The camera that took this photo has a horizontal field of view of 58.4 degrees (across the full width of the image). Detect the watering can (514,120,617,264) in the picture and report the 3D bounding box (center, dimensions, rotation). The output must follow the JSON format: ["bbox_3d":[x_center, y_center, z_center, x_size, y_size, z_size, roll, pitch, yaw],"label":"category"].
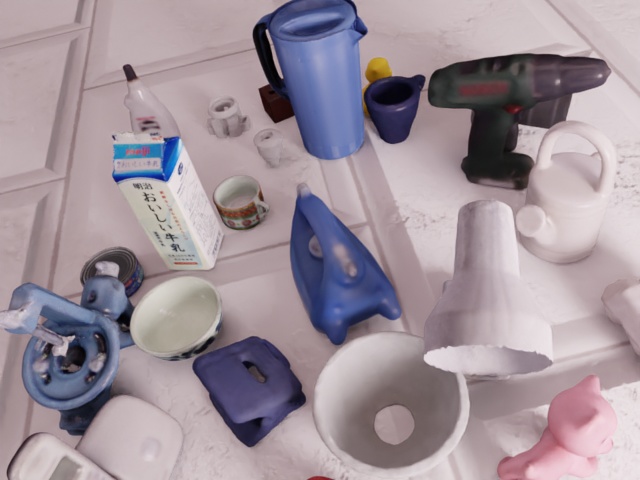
[{"bbox_3d":[0.311,-0.060,0.720,0.100,0.194,0.173,14,54,22],"label":"watering can"}]

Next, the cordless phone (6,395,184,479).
[{"bbox_3d":[-0.228,0.220,0.593,0.094,0.185,0.147,6,52,16],"label":"cordless phone"}]

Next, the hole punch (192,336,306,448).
[{"bbox_3d":[-0.082,0.165,0.674,0.101,0.091,0.108,-37,53,-19],"label":"hole punch"}]

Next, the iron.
[{"bbox_3d":[0.007,0.003,0.761,0.119,0.142,0.257,-23,50,-8],"label":"iron"}]

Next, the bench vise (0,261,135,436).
[{"bbox_3d":[-0.305,0.101,0.686,0.121,0.220,0.207,-16,49,-3],"label":"bench vise"}]

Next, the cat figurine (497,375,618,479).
[{"bbox_3d":[0.241,0.198,0.565,0.128,0.118,0.067,-33,51,-16],"label":"cat figurine"}]

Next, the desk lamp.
[{"bbox_3d":[0.175,0.074,0.620,0.117,0.214,0.203,1,50,12],"label":"desk lamp"}]

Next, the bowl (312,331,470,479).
[{"bbox_3d":[0.078,0.189,0.633,0.167,0.075,0.167,-5,49,7],"label":"bowl"}]

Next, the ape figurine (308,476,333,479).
[{"bbox_3d":[0.007,0.269,0.567,0.076,0.092,0.077,-8,49,5],"label":"ape figurine"}]

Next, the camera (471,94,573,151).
[{"bbox_3d":[0.323,-0.216,0.913,0.136,0.101,0.143,15,54,22],"label":"camera"}]

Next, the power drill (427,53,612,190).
[{"bbox_3d":[0.269,-0.173,0.814,0.229,0.209,0.076,10,53,19],"label":"power drill"}]

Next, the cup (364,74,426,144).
[{"bbox_3d":[0.131,-0.216,0.954,0.118,0.095,0.091,-36,53,-19],"label":"cup"}]

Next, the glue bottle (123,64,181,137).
[{"bbox_3d":[-0.305,-0.231,1.000,0.078,0.173,0.037,-10,49,3],"label":"glue bottle"}]

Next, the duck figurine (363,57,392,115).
[{"bbox_3d":[0.104,-0.279,1.019,0.077,0.086,0.104,5,51,15],"label":"duck figurine"}]

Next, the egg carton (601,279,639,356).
[{"bbox_3d":[0.401,0.099,0.649,0.107,0.069,0.150,-19,49,-5],"label":"egg carton"}]
